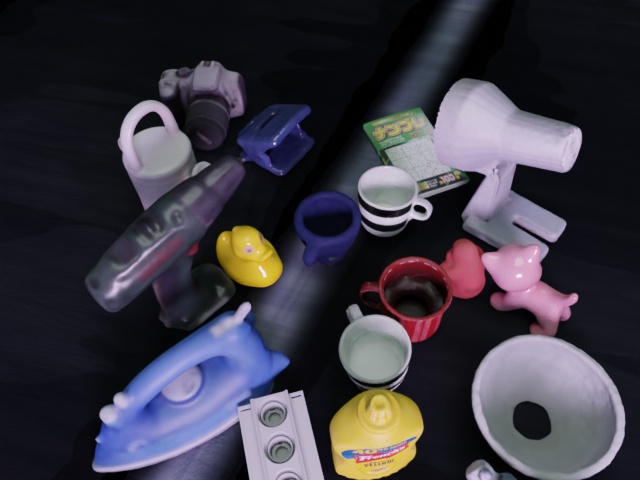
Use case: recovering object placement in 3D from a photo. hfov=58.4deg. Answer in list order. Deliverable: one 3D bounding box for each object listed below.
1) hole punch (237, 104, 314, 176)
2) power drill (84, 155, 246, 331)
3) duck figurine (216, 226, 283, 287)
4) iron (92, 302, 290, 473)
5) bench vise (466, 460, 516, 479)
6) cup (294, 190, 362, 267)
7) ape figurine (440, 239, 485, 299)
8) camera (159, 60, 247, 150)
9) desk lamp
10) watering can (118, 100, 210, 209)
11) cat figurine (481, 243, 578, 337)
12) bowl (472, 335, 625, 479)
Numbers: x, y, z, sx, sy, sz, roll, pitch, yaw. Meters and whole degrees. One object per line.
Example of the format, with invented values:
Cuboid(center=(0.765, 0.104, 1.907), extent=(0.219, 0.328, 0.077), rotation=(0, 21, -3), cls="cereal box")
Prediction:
Cuboid(center=(-0.075, -0.174, 0.923), extent=(0.101, 0.091, 0.109), rotation=(29, 62, 20), cls="hole punch")
Cuboid(center=(-0.173, 0.020, 0.725), extent=(0.075, 0.208, 0.230), rotation=(38, 65, 24), cls="power drill")
Cuboid(center=(-0.103, 0.011, 0.802), extent=(0.104, 0.086, 0.078), rotation=(30, 62, 21), cls="duck figurine")
Cuboid(center=(-0.167, 0.169, 0.665), extent=(0.259, 0.141, 0.118), rotation=(-34, 61, -19), cls="iron")
Cuboid(center=(0.218, 0.292, 0.518), extent=(0.207, 0.220, 0.122), rotation=(25, 61, 18), cls="bench vise")
Cuboid(center=(0.007, 0.003, 0.798), extent=(0.091, 0.095, 0.118), rotation=(17, 58, 13), cls="cup")
Cuboid(center=(0.192, 0.032, 0.772), extent=(0.078, 0.092, 0.076), rotation=(-14, 56, -7), cls="ape figurine")
Cuboid(center=(-0.202, -0.226, 0.957), extent=(0.143, 0.101, 0.137), rotation=(0, 56, 3), cls="camera")
Cuboid(center=(0.255, -0.099, 0.784), extent=(0.202, 0.214, 0.118), rotation=(32, 63, 22), cls="desk lamp")
Cuboid(center=(-0.224, -0.116, 0.828), extent=(0.172, 0.194, 0.101), rotation=(8, 57, 8), cls="watering can")
Cuboid(center=(0.269, 0.054, 0.738), extent=(0.127, 0.118, 0.067), rotation=(34, 64, 23), cls="cat figurine")
Cuboid(center=(0.255, 0.201, 0.666), extent=(0.167, 0.075, 0.167), rotation=(-1, 56, 2), cls="bowl")
